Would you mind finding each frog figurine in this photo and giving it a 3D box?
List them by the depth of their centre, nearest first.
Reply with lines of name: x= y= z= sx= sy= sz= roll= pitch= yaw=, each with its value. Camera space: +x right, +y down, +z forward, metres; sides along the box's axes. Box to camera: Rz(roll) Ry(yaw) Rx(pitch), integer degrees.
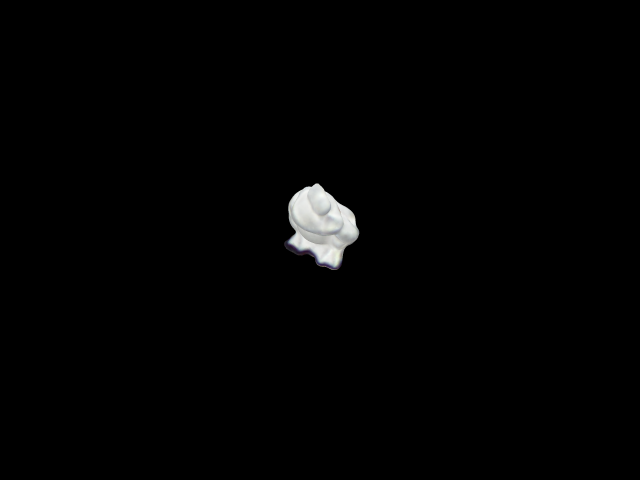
frog figurine: x=0.003 y=-0.043 z=0.850 sx=0.124 sy=0.155 sz=0.139 roll=-27 pitch=51 yaw=-24
